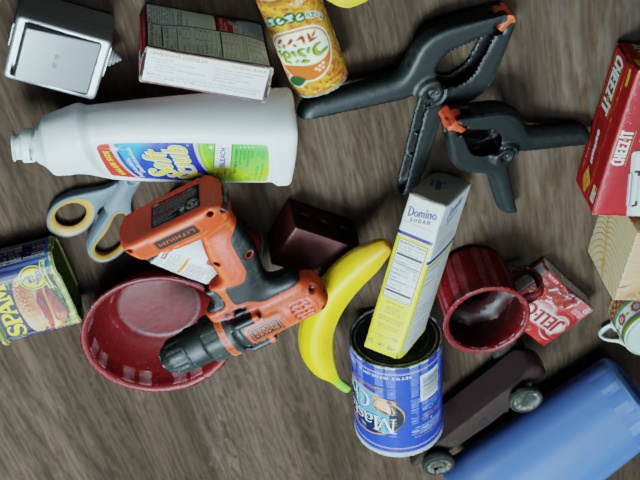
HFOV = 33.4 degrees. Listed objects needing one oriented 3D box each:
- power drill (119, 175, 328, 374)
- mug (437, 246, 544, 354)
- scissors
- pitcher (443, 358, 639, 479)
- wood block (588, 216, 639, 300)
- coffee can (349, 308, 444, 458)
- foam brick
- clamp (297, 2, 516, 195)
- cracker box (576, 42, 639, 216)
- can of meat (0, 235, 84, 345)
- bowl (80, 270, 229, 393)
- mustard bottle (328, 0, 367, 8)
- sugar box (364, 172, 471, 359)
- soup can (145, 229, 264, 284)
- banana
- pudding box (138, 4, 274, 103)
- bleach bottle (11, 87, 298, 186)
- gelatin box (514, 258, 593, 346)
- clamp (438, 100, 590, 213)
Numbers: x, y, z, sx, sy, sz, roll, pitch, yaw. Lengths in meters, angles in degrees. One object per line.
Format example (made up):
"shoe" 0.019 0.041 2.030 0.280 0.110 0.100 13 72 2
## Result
"power drill" -0.109 0.039 1.015 0.184 0.057 0.187 -27 129 10
"mug" 0.181 0.057 1.142 0.117 0.081 0.093 -19 127 6
"scissors" -0.203 -0.061 1.036 0.096 0.016 0.202 14 123 -18
"pitcher" 0.276 0.249 1.263 0.243 0.149 0.144 -39 124 12
"wood block" 0.405 0.004 1.131 0.206 0.090 0.091 1 126 -9
"coffee can" 0.086 0.157 1.190 0.102 0.103 0.140 -8 127 -3
"foam brick" -0.007 0.001 1.090 0.078 0.053 0.051 18 122 -22
"clamp" 0.091 -0.146 0.999 0.164 0.036 0.210 25 119 -35
"cracker box" 0.380 -0.106 1.056 0.213 0.072 0.164 2 126 -9
"can of meat" -0.294 0.050 1.082 0.084 0.057 0.102 -15 128 -1
"bowl" -0.170 0.086 1.127 0.162 0.055 0.162 -4 127 -5
"mustard bottle" 0.010 -0.234 0.826 0.058 0.191 0.096 -24 127 10
"sugar box" 0.098 0.025 1.080 0.048 0.093 0.176 20 114 17
"soup can" -0.117 0.007 1.068 0.102 0.068 0.069 22 121 -23
"banana" 0.017 0.074 1.093 0.069 0.037 0.198 6 126 -12
"pudding box" -0.101 -0.163 0.928 0.113 0.090 0.039 6 125 -14
"bleach bottle" -0.150 -0.088 0.972 0.250 0.068 0.103 -4 153 -8
"gelatin box" 0.251 0.071 1.195 0.073 0.030 0.089 -40 122 20
"clamp" 0.186 -0.097 1.041 0.120 0.039 0.171 -45 138 14
